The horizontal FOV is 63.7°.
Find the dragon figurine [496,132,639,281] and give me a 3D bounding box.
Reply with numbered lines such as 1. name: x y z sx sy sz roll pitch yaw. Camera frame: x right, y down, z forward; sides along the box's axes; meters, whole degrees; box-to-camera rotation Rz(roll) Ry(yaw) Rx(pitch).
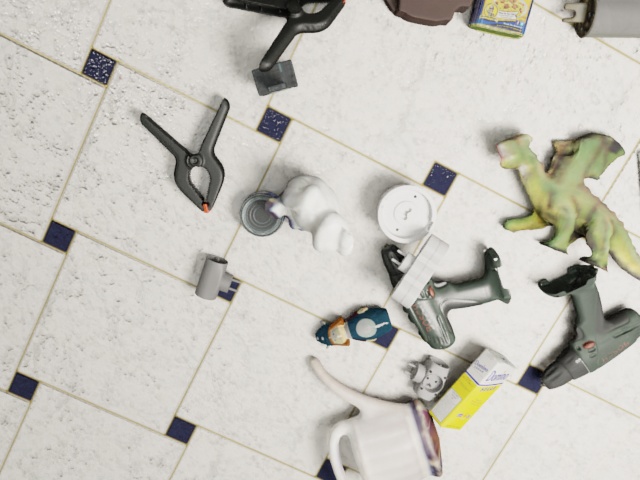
1. dragon figurine: 0.498 -0.080 0.953 0.410 0.122 0.242 19 93 -6

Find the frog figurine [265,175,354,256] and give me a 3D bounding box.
1. frog figurine: 0.003 -0.046 0.915 0.124 0.161 0.134 -51 136 -19

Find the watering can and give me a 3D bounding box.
1. watering can: 0.117 0.380 1.037 0.224 0.104 0.347 -17 92 2
